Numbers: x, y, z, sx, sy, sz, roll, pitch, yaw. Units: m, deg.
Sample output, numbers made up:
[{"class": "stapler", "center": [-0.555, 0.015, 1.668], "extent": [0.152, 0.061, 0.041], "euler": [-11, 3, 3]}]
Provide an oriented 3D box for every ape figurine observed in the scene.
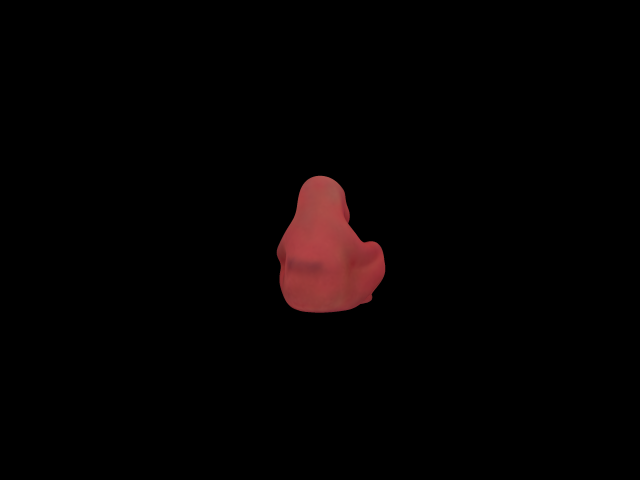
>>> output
[{"class": "ape figurine", "center": [0.004, 0.001, 0.400], "extent": [0.077, 0.092, 0.076], "euler": [3, 5, 32]}]
